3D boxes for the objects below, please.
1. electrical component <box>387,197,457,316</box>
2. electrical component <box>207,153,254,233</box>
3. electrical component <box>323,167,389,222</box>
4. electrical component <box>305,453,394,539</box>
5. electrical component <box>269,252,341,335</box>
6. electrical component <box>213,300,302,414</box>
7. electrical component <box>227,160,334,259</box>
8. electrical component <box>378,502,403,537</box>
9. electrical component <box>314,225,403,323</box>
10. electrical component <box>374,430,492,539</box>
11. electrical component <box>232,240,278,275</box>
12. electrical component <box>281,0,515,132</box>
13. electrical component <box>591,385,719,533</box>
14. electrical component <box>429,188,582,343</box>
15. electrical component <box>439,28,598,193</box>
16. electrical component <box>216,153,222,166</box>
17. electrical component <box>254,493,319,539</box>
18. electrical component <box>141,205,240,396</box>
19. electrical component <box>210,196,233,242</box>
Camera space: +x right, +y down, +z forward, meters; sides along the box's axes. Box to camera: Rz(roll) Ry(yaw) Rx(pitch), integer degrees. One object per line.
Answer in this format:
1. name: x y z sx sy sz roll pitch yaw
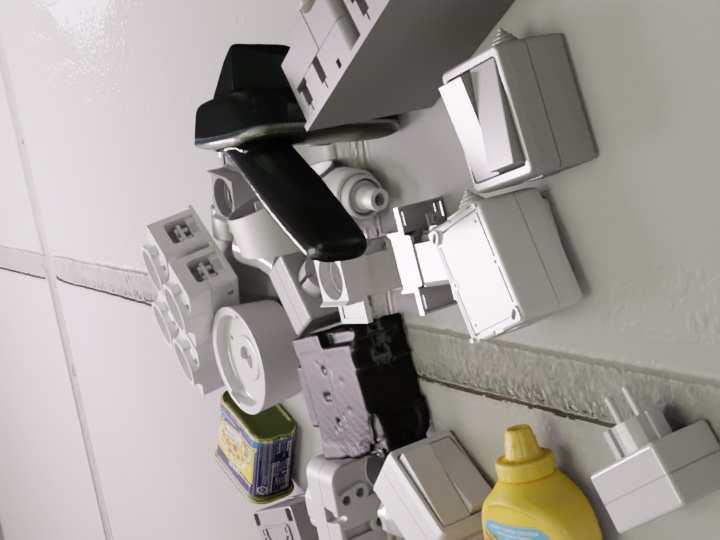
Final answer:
1. electrical component: 0.059 -0.012 0.778 0.064 0.042 0.081 -11 95 56
2. electrical component: -0.102 -0.072 0.994 0.042 0.064 0.081 23 123 51
3. electrical component: -0.002 -0.059 0.855 0.062 0.043 0.043 15 117 54
4. electrical component: -0.012 0.214 0.988 0.059 0.054 0.095 5 108 58
5. electrical component: -0.037 0.009 0.939 0.065 0.047 0.076 64 149 16
6. electrical component: -0.093 0.081 1.053 0.108 0.060 0.108 32 130 49
7. electrical component: -0.063 -0.049 0.911 0.099 0.099 0.064 10 118 57
8. electrical component: 0.050 0.203 0.894 0.062 0.043 0.043 4 108 38
9. electrical component: 0.000 0.000 0.858 0.042 0.064 0.081 -4 100 61
10. electrical component: 0.065 0.181 0.837 0.096 0.062 0.061 54 144 31
11. electrical component: -0.085 -0.015 1.017 0.065 0.044 0.044 30 128 44
12. electrical component: 0.031 -0.172 0.686 0.060 0.105 0.186 65 148 16
13. electrical component: 0.171 0.107 0.642 0.076 0.047 0.065 64 149 17
14. electrical component: 0.095 -0.010 0.700 0.062 0.061 0.096 -36 72 58
15. electrical component: 0.092 -0.101 0.661 0.062 0.061 0.096 -17 89 60
16. electrical component: -0.117 -0.112 1.024 0.040 0.040 0.078 33 130 48
17. electrical component: -0.052 0.283 1.083 0.109 0.056 0.108 -31 76 60
18. electrical component: -0.174 0.038 1.127 0.105 0.060 0.186 54 157 31
19. electrical component: -0.128 -0.064 1.065 0.040 0.040 0.078 26 125 52
